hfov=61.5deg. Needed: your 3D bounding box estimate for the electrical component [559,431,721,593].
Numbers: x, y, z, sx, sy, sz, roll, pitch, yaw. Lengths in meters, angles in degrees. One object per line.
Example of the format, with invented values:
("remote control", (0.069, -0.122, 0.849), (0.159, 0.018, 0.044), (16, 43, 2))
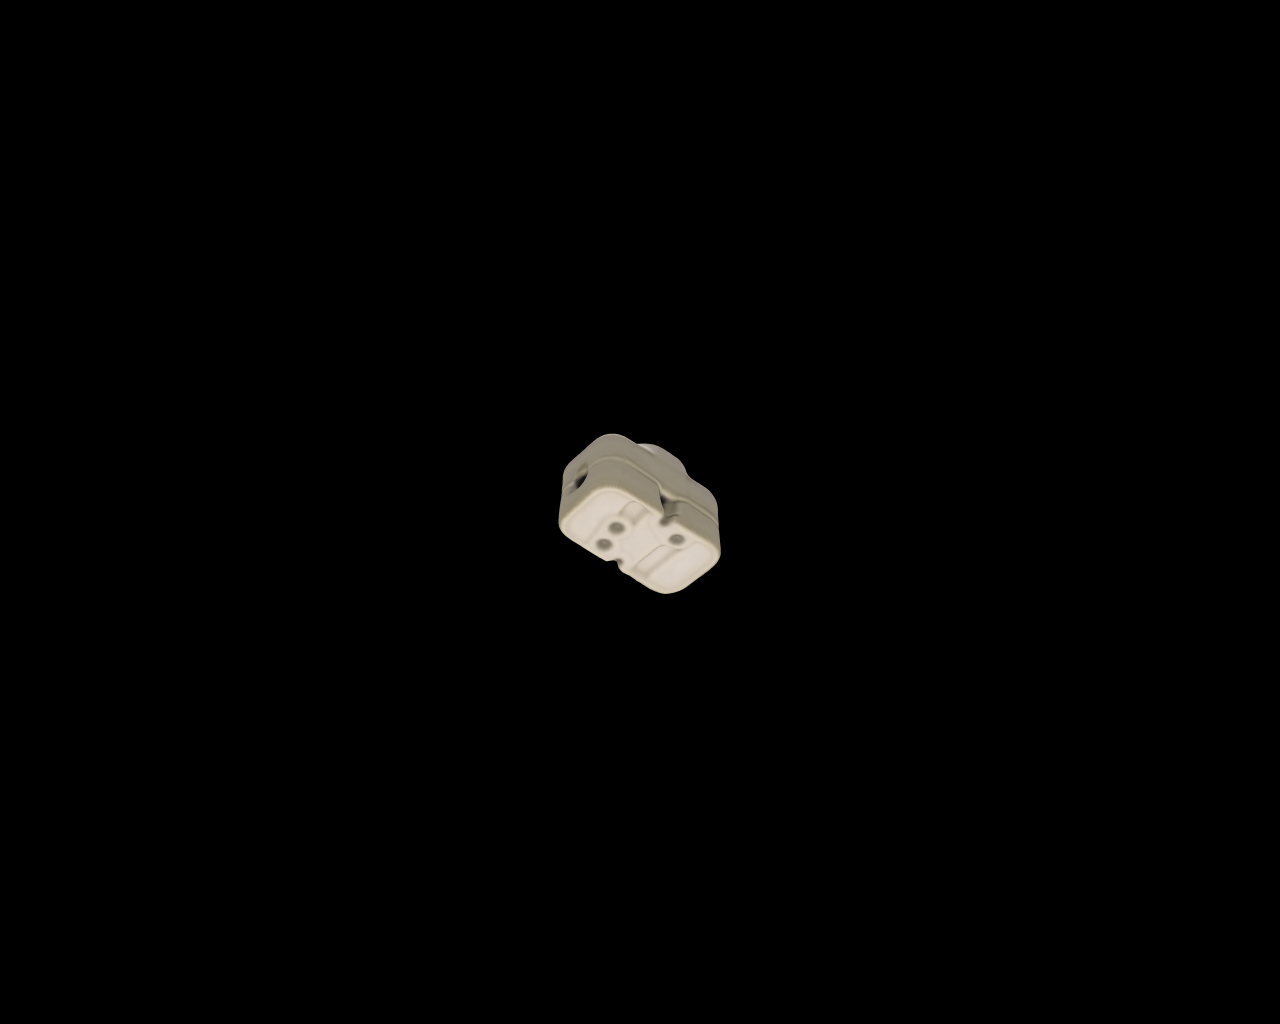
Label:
("electrical component", (0.001, -0.003, 0.650), (0.095, 0.059, 0.053), (32, -54, -27))
